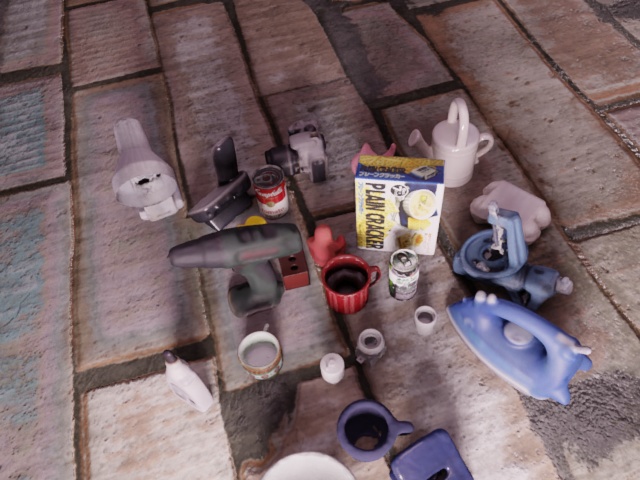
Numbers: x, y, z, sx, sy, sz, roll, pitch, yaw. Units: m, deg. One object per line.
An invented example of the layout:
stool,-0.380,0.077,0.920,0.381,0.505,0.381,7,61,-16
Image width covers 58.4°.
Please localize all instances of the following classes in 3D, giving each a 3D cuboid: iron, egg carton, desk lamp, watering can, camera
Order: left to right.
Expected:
desk lamp,-0.365,-0.134,1.195,0.118,0.214,0.203,-19,54,-10
camera,-0.057,-0.203,1.293,0.137,0.101,0.143,-12,53,-4
watering can,0.279,-0.209,1.212,0.173,0.194,0.100,-22,54,-12
egg carton,0.387,-0.055,1.165,0.150,0.069,0.107,33,62,26
iron,0.328,0.153,0.967,0.257,0.141,0.119,33,62,26

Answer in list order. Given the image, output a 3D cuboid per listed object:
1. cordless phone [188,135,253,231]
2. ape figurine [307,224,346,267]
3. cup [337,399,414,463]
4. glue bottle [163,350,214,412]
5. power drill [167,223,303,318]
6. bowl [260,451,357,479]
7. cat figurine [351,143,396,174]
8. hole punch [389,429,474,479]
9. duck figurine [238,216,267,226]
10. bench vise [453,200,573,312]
cordless phone,-0.218,-0.123,1.192,0.094,0.185,0.148,29,60,24
ape figurine,0.010,0.004,1.136,0.077,0.092,0.076,11,55,13
cup,0.086,0.308,0.898,0.117,0.095,0.091,-4,53,1
glue bottle,-0.225,0.223,0.938,0.078,0.173,0.037,26,59,22
power drill,-0.140,0.052,1.038,0.230,0.209,0.075,-19,54,-9
bowl,-0.016,0.406,0.844,0.167,0.075,0.167,-2,53,3
cat figurine,0.117,-0.164,1.239,0.128,0.118,0.067,-31,56,-18
hole punch,0.170,0.353,0.859,0.109,0.091,0.101,-28,56,-16
duck figurine,-0.121,-0.014,1.164,0.104,0.086,0.077,-4,53,1
bench vise,0.348,0.020,1.017,0.207,0.220,0.121,10,54,12
